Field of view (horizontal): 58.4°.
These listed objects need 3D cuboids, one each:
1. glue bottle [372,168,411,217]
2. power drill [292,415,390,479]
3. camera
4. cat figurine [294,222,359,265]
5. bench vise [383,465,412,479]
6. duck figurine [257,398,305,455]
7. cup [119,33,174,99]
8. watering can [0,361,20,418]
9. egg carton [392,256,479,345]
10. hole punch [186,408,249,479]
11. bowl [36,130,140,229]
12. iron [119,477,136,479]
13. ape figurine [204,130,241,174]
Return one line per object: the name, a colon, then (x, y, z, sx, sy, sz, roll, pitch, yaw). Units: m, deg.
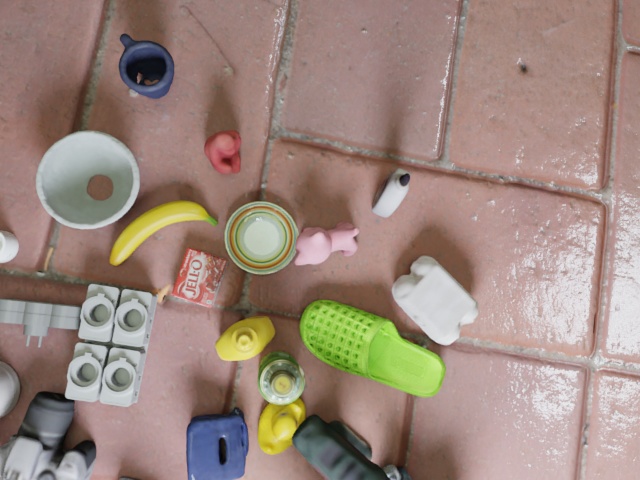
glue bottle: (0.130, -0.090, 0.987, 0.037, 0.173, 0.078, 21, 81, -3)
power drill: (0.052, 0.360, 0.903, 0.229, 0.208, 0.076, 40, 80, 0)
camera: (-0.429, 0.321, 0.908, 0.143, 0.100, 0.137, 18, 81, -4)
cat figurine: (0.009, 0.004, 0.989, 0.128, 0.117, 0.067, -18, 85, -8)
bench vise: (0.159, 0.465, 0.895, 0.207, 0.219, 0.121, 40, 80, 0)
duck figurine: (-0.063, 0.313, 0.958, 0.077, 0.086, 0.105, 33, 80, -1)
cup: (-0.305, -0.297, 1.004, 0.092, 0.095, 0.118, -38, 88, -9)
watering can: (-0.535, 0.245, 0.858, 0.101, 0.194, 0.173, -33, 87, -9)
egg carton: (0.205, 0.108, 1.022, 0.150, 0.069, 0.107, 44, 80, 1)
hole punch: (-0.167, 0.339, 0.940, 0.101, 0.091, 0.109, -3, 83, -7)
bowl: (-0.386, -0.096, 0.979, 0.167, 0.074, 0.167, 1, 83, -6)
iron: (-0.245, 0.489, 0.886, 0.119, 0.141, 0.258, -41, 89, -9)
ape figurine: (-0.167, -0.162, 1.004, 0.076, 0.092, 0.078, 34, 80, -1)
